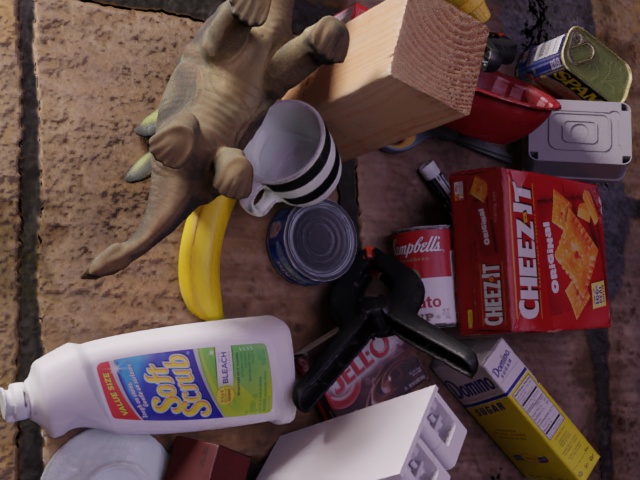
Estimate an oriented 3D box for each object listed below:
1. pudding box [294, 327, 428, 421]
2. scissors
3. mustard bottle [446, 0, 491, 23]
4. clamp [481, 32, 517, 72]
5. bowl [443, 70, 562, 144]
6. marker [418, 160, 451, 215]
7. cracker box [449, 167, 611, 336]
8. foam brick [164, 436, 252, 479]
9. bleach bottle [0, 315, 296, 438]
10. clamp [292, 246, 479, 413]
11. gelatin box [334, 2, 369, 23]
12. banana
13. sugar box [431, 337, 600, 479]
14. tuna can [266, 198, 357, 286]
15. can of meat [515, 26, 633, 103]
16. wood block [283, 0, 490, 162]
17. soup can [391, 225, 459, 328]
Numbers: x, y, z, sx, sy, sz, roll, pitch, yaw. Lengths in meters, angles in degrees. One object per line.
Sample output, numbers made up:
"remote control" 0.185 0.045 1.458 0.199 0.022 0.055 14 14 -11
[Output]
"pudding box" 0.039 0.125 1.044 0.113 0.039 0.090 -31 98 -30
"scissors" 0.126 -0.104 1.141 0.201 0.016 0.096 35 65 -21
"mustard bottle" 0.120 -0.310 1.144 0.191 0.058 0.096 48 61 -15
"clamp" 0.166 -0.202 1.121 0.171 0.120 0.039 -12 128 -50
"bowl" 0.163 -0.141 1.099 0.161 0.162 0.055 7 113 -29
"marker" 0.146 -0.033 1.142 0.020 0.020 0.121 -44 105 -28
"cracker box" 0.225 0.015 1.115 0.213 0.072 0.164 4 81 -50
"foam brick" -0.102 0.217 0.931 0.051 0.053 0.078 37 63 -50
"bleach bottle" -0.146 0.129 0.923 0.250 0.068 0.102 -7 99 -26
"clamp" 0.064 0.074 0.993 0.210 0.165 0.036 -80 158 -54
"gelatin box" 0.040 -0.196 1.063 0.073 0.089 0.030 22 72 -25
"banana" -0.096 -0.011 0.991 0.069 0.037 0.198 25 71 -57
"sugar box" 0.200 0.177 1.100 0.176 0.093 0.048 46 64 -16
"tuna can" -0.007 0.001 1.039 0.086 0.034 0.086 5 80 -30
"can of meat" 0.285 -0.187 1.207 0.102 0.084 0.057 31 69 -23
"wood block" 0.052 -0.148 0.994 0.090 0.206 0.091 23 72 -26
"soup can" 0.110 0.039 1.082 0.068 0.069 0.102 -1 84 -30
